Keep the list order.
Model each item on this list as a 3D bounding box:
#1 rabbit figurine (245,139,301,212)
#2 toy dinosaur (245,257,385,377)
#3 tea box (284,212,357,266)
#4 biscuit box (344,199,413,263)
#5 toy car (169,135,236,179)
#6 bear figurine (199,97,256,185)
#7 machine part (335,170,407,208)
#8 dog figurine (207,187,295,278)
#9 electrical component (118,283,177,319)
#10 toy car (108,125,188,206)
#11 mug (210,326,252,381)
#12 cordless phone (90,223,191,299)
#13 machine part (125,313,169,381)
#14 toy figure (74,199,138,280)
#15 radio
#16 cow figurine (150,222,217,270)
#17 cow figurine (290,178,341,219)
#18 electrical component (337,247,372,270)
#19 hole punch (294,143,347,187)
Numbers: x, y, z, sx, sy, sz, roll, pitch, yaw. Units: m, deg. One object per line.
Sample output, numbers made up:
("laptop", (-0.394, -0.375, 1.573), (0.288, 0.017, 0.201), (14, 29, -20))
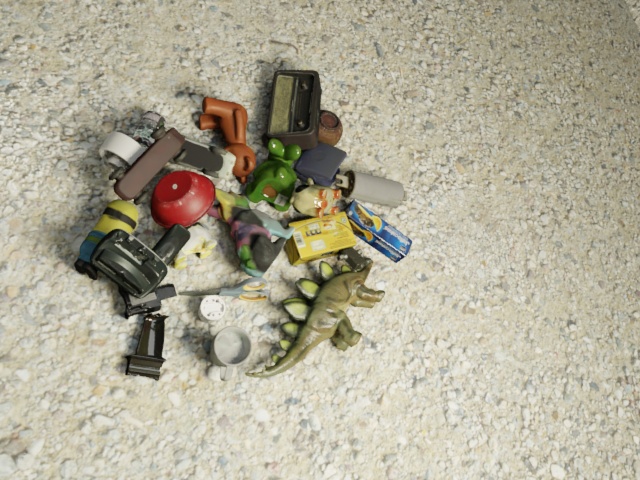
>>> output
("rabbit figurine", (-0.113, -0.185, 1.364), (0.121, 0.159, 0.170), (13, 48, -8))
("toy dinosaur", (0.009, 0.177, 1.275), (0.198, 0.105, 0.471), (36, 49, 3))
("tea box", (-0.003, -0.004, 1.364), (0.169, 0.068, 0.098), (-11, 74, -29))
("biscuit box", (0.150, -0.022, 1.442), (0.202, 0.063, 0.059), (34, 60, -6))
("toy car", (-0.300, -0.204, 1.295), (0.202, 0.056, 0.073), (20, 97, 11))
("bear figurine", (-0.231, -0.244, 1.347), (0.132, 0.120, 0.196), (1, 73, -19))
("machine part", (0.144, -0.137, 1.468), (0.243, 0.079, 0.079), (10, 64, -31))
("dog figurine", (-0.186, -0.027, 1.268), (0.219, 0.108, 0.191), (33, 40, -2))
("electrical component", (-0.369, 0.120, 1.163), (0.119, 0.048, 0.075), (-11, 73, -26))
("toy car", (-0.381, -0.169, 1.198), (0.089, 0.053, 0.202), (46, 64, -25))
("mug", (-0.197, 0.246, 1.147), (0.081, 0.107, 0.109), (5, 70, -21))
("cordless phone", (-0.365, 0.014, 1.117), (0.146, 0.089, 0.184), (43, 60, -15))
("machine part", (-0.359, 0.220, 1.129), (0.084, 0.039, 0.139), (13, 65, -12))
("toy figure", (-0.455, -0.005, 1.156), (0.082, 0.089, 0.180), (35, 56, -15))
("radio", (-0.067, -0.353, 1.460), (0.131, 0.073, 0.229), (0, 65, 8))
("cow figurine", (-0.329, 0.015, 1.214), (0.167, 0.068, 0.098), (-26, 74, -34))
("cow figurine", (-0.015, -0.104, 1.344), (0.127, 0.195, 0.085), (15, 103, 19))
("electrical component", (0.086, 0.048, 1.345), (0.094, 0.021, 0.063), (-11, 49, -48))
("hole punch", (0.000, -0.203, 1.445), (0.116, 0.092, 0.142), (32, 62, -3))
